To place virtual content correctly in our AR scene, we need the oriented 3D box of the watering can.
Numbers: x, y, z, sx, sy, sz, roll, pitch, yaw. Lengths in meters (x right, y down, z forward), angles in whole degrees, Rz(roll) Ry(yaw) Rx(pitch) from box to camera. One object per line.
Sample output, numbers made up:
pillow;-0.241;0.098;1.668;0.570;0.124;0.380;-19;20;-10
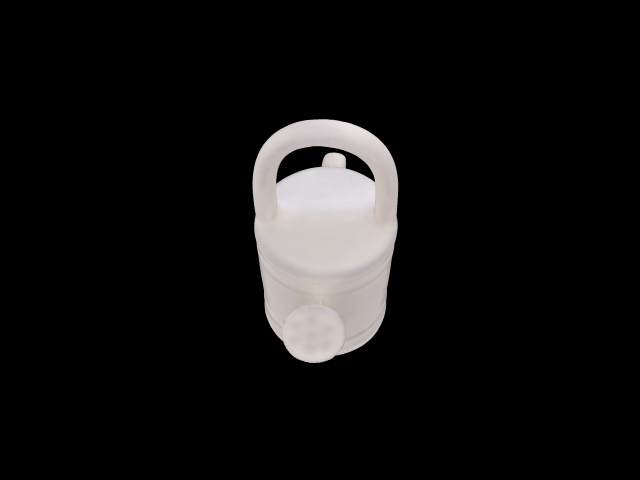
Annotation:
watering can;0.006;0.001;0.400;0.101;0.194;0.172;-14;54;-10
